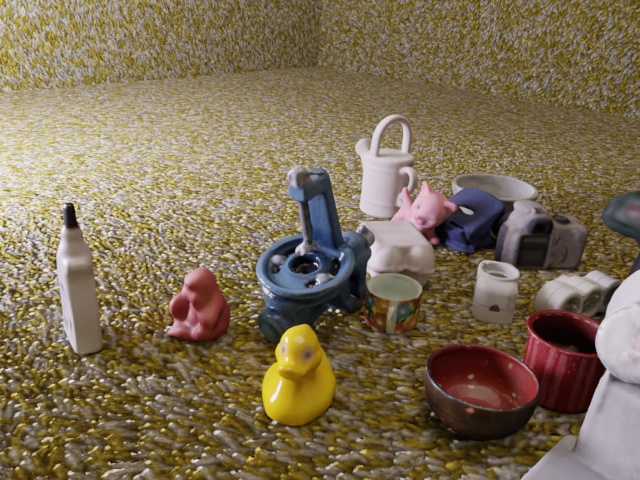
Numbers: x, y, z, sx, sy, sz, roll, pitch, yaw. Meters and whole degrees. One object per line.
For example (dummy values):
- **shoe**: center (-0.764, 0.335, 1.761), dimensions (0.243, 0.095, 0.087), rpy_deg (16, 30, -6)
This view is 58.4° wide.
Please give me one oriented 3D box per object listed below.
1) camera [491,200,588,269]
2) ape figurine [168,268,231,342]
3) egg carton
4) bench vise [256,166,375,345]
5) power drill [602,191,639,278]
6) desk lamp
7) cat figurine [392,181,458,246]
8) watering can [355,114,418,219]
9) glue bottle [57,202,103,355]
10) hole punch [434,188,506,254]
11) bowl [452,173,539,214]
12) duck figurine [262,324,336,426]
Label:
- **camera**: center (0.361, -0.021, 0.981), dimensions (0.143, 0.101, 0.136), rpy_deg (1, 24, -7)
- **ape figurine**: center (-0.145, 0.076, 0.691), dimensions (0.076, 0.092, 0.077), rpy_deg (-9, 26, -27)
- **egg carton**: center (0.114, 0.020, 0.888), dimensions (0.107, 0.069, 0.150), rpy_deg (-1, 24, -12)
- **bench vise**: center (-0.005, 0.000, 0.725), dimensions (0.121, 0.220, 0.208), rpy_deg (11, 24, 16)
- **power drill**: center (0.441, 0.039, 0.717), dimensions (0.076, 0.208, 0.229), rpy_deg (-4, 25, -17)
- **desk lamp**: center (0.266, 0.130, 0.474), dimensions (0.204, 0.214, 0.117), rpy_deg (-18, 32, -41)
- **cat figurine**: center (0.179, -0.052, 1.002), dimensions (0.067, 0.118, 0.127), rpy_deg (-8, 26, -25)
- **watering can**: center (0.129, -0.151, 1.128), dimensions (0.172, 0.194, 0.101), rpy_deg (19, 28, 32)
- **glue bottle**: center (-0.276, 0.040, 0.651), dimensions (0.037, 0.173, 0.077), rpy_deg (-11, 27, -30)
- **hole punch**: center (0.260, -0.037, 1.013), dimensions (0.101, 0.091, 0.108), rpy_deg (-12, 28, -32)
- **bowl**: center (0.339, -0.074, 1.133), dimensions (0.167, 0.075, 0.167), rpy_deg (3, 23, -1)
- **duck figurine**: center (-0.020, 0.128, 0.597), dimensions (0.077, 0.086, 0.105), rpy_deg (10, 24, 13)
